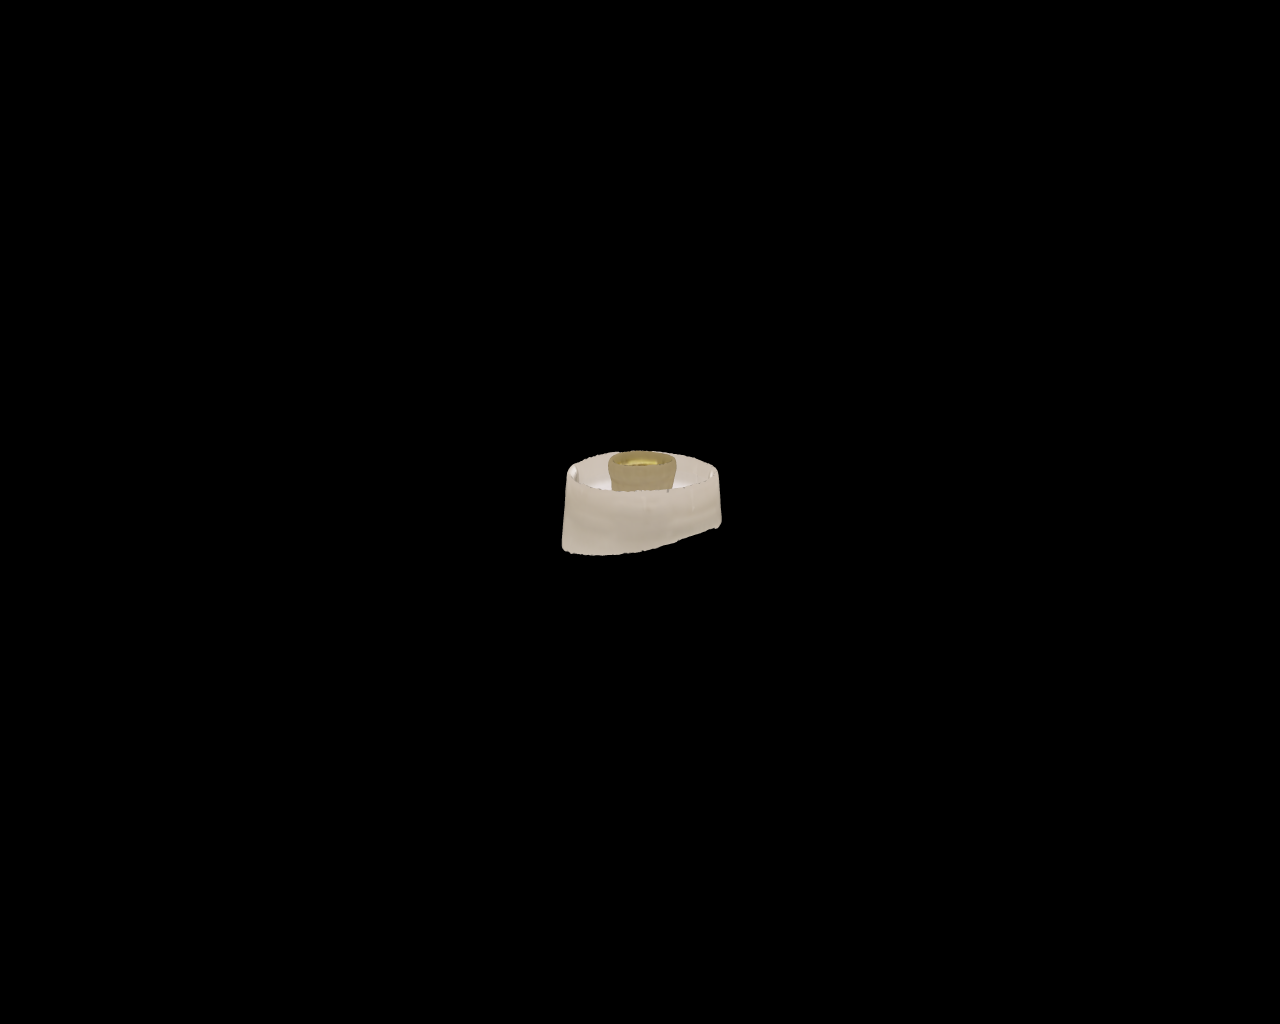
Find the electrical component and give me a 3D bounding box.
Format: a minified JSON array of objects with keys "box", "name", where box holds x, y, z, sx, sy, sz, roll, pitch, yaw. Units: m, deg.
[{"box":[0.001,-0.003,0.650,0.099,0.064,0.099,0,18,0],"name":"electrical component"}]
